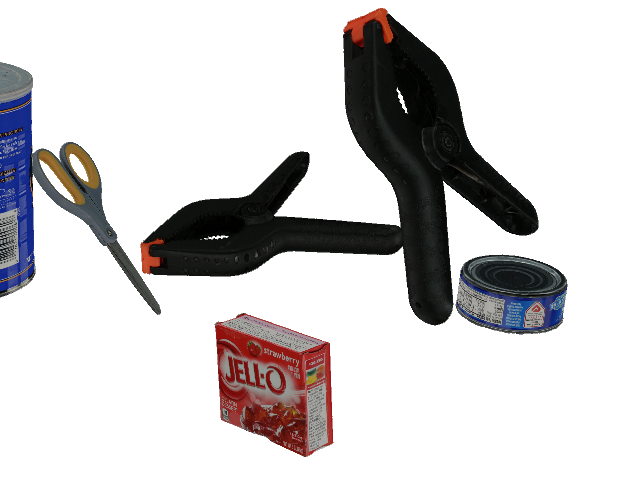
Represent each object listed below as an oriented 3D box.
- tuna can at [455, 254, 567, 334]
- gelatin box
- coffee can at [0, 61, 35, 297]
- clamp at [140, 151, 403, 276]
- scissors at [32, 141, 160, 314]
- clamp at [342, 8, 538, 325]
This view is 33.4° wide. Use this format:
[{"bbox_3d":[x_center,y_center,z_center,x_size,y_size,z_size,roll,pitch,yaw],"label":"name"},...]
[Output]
[{"bbox_3d":[0.152,0.041,0.850,0.086,0.034,0.086,3,21,-1],"label":"tuna can"},{"bbox_3d":[-0.033,0.095,0.717,0.089,0.073,0.030,14,23,43],"label":"gelatin box"},{"bbox_3d":[-0.244,-0.042,0.715,0.103,0.140,0.103,4,22,-2],"label":"coffee can"},{"bbox_3d":[-0.056,-0.018,0.901,0.209,0.036,0.165,-13,35,-22],"label":"clamp"},{"bbox_3d":[-0.218,-0.022,1.087,0.016,0.201,0.096,-28,25,25],"label":"scissors"},{"bbox_3d":[0.056,-0.041,0.594,0.039,0.171,0.120,-20,22,42],"label":"clamp"}]
